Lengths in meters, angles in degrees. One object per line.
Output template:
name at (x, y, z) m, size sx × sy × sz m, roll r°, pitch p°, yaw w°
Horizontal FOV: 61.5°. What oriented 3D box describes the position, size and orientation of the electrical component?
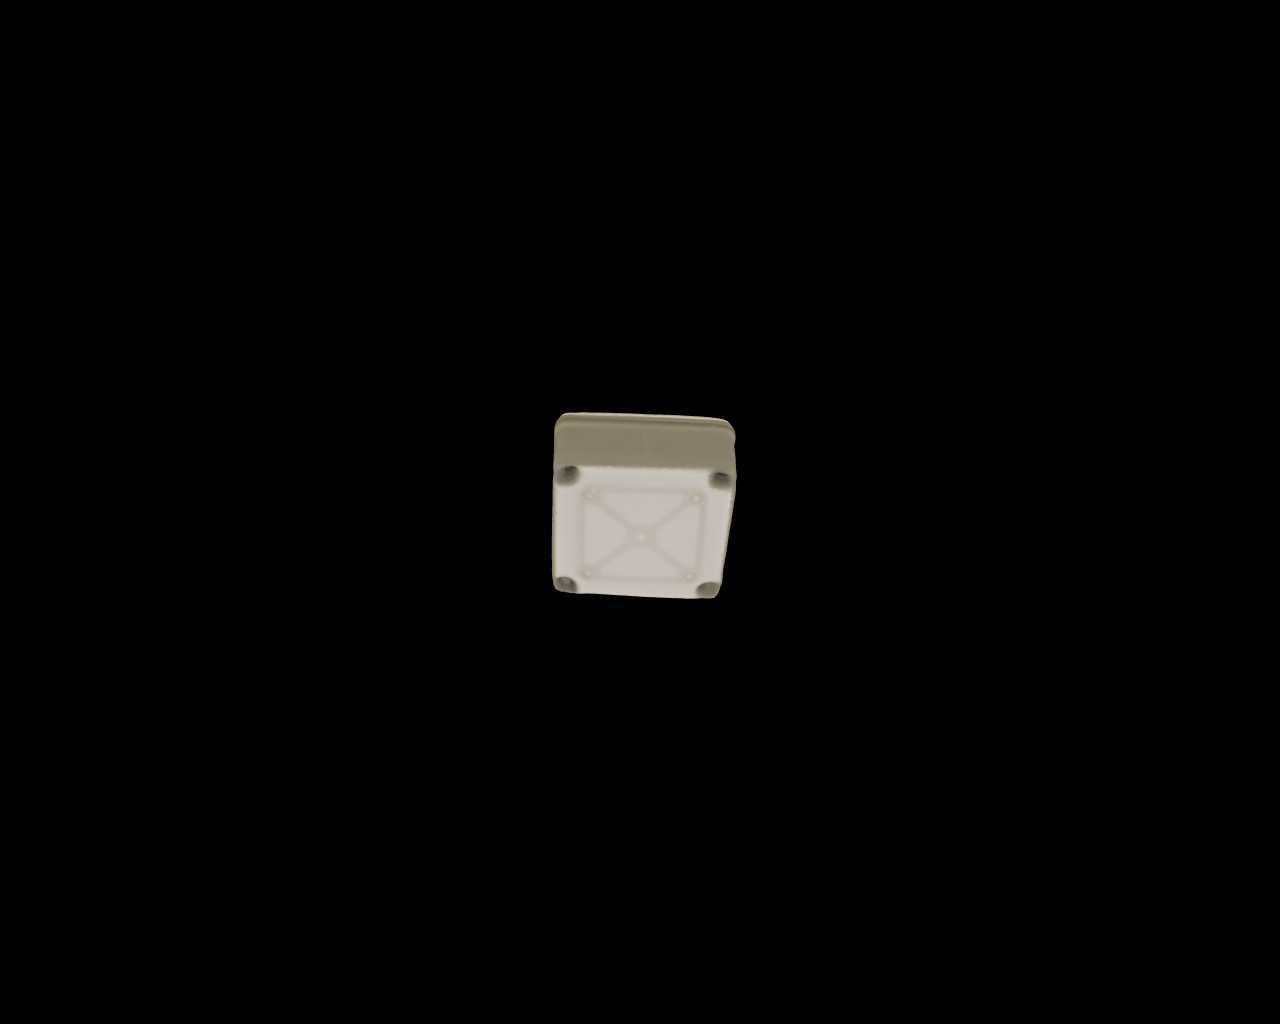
electrical component at (0.001, -0.003, 0.650) m, size 0.109 × 0.108 × 0.056 m, roll 2°, pitch 40°, yaw -2°
